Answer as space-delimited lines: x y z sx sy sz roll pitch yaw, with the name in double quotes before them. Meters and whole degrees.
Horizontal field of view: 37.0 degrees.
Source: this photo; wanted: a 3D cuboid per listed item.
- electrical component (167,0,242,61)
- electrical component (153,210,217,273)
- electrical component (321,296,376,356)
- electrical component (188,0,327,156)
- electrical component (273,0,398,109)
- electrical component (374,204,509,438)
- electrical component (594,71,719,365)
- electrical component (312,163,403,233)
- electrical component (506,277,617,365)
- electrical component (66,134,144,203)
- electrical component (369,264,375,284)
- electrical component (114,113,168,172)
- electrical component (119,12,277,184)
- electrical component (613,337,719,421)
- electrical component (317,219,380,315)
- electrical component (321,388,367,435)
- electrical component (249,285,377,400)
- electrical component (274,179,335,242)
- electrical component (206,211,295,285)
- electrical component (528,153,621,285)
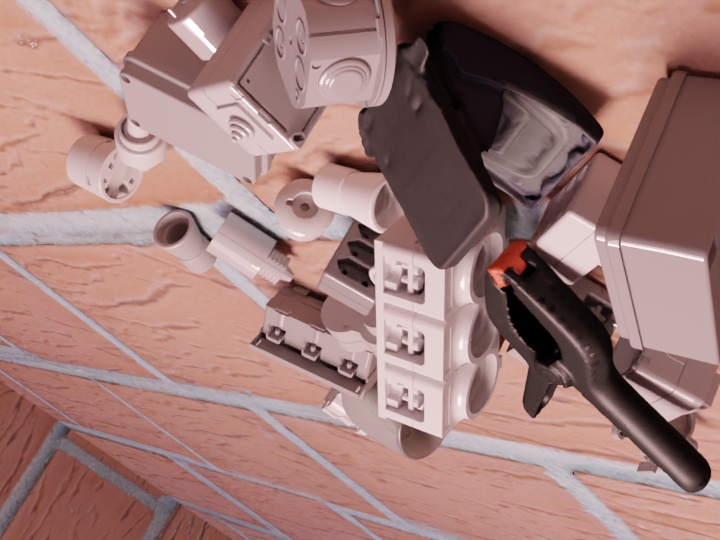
"electrical component" -0.088 -0.150 0.692 0.040 0.040 0.078 2 146 50
"electrical component" -0.170 -0.025 1.068 0.044 0.044 0.065 16 159 30
"electrical component" 0.023 0.045 0.961 0.138 0.052 0.073 15 154 33
"electrical component" -0.058 -0.114 0.655 0.062 0.096 0.061 43 155 -30
"electrical component" -0.014 -0.127 0.586 0.051 0.080 0.080 -10 166 -17
"electrical component" 0.061 0.031 0.757 0.062 0.089 0.150 17 127 27
"electrical component" 0.170 -0.025 0.550 0.056 0.108 0.108 14 153 29
"electrical component" -0.003 -0.056 0.792 0.065 0.044 0.044 19 156 37
"electrical component" 0.149 0.042 0.799 0.056 0.050 0.089 31 158 -3
"electrical component" -0.233 -0.094 0.977 0.047 0.055 0.055 22 157 28
"electrical component" 0.039 -0.010 0.818 0.045 0.055 0.045 25 158 11
"electrical component" -0.181 -0.112 0.887 0.043 0.043 0.062 28 157 4
"electrical component" -0.107 -0.119 0.759 0.113 0.057 0.078 27 158 7
"electrical component" 0.213 0.069 0.762 0.061 0.061 0.096 28 159 2
"electrical component" 0.000 0.000 0.874 0.047 0.065 0.076 30 158 1
"electrical component" -0.003 0.150 1.217 0.057 0.058 0.078 36 158 -6
"electrical component" -0.036 0.068 1.062 0.121 0.078 0.063 23 128 16
"electrical component" -0.046 -0.043 0.869 0.048 0.048 0.062 30 165 1
"electrical component" -0.097 -0.015 0.994 0.081 0.043 0.043 33 158 -8
"electrical component" 0.154 -0.020 0.662 0.076 0.047 0.083 30 159 -1
